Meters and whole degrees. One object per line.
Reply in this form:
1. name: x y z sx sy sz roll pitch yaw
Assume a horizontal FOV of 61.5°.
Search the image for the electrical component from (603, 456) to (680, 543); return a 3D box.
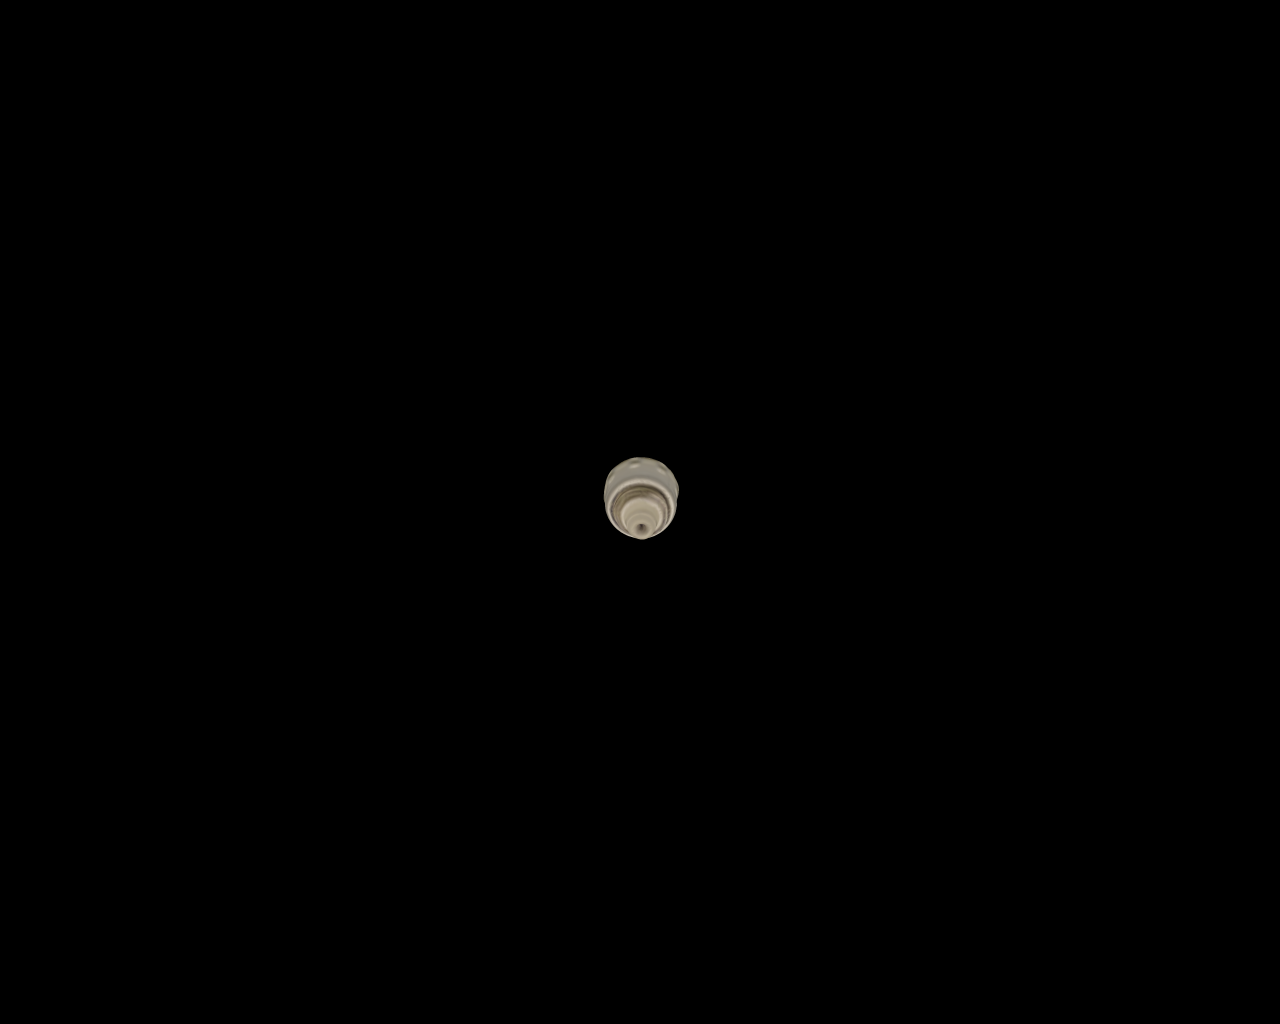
1. electrical component: 0.001 -0.003 0.650 0.048 0.048 0.062 0 25 0
